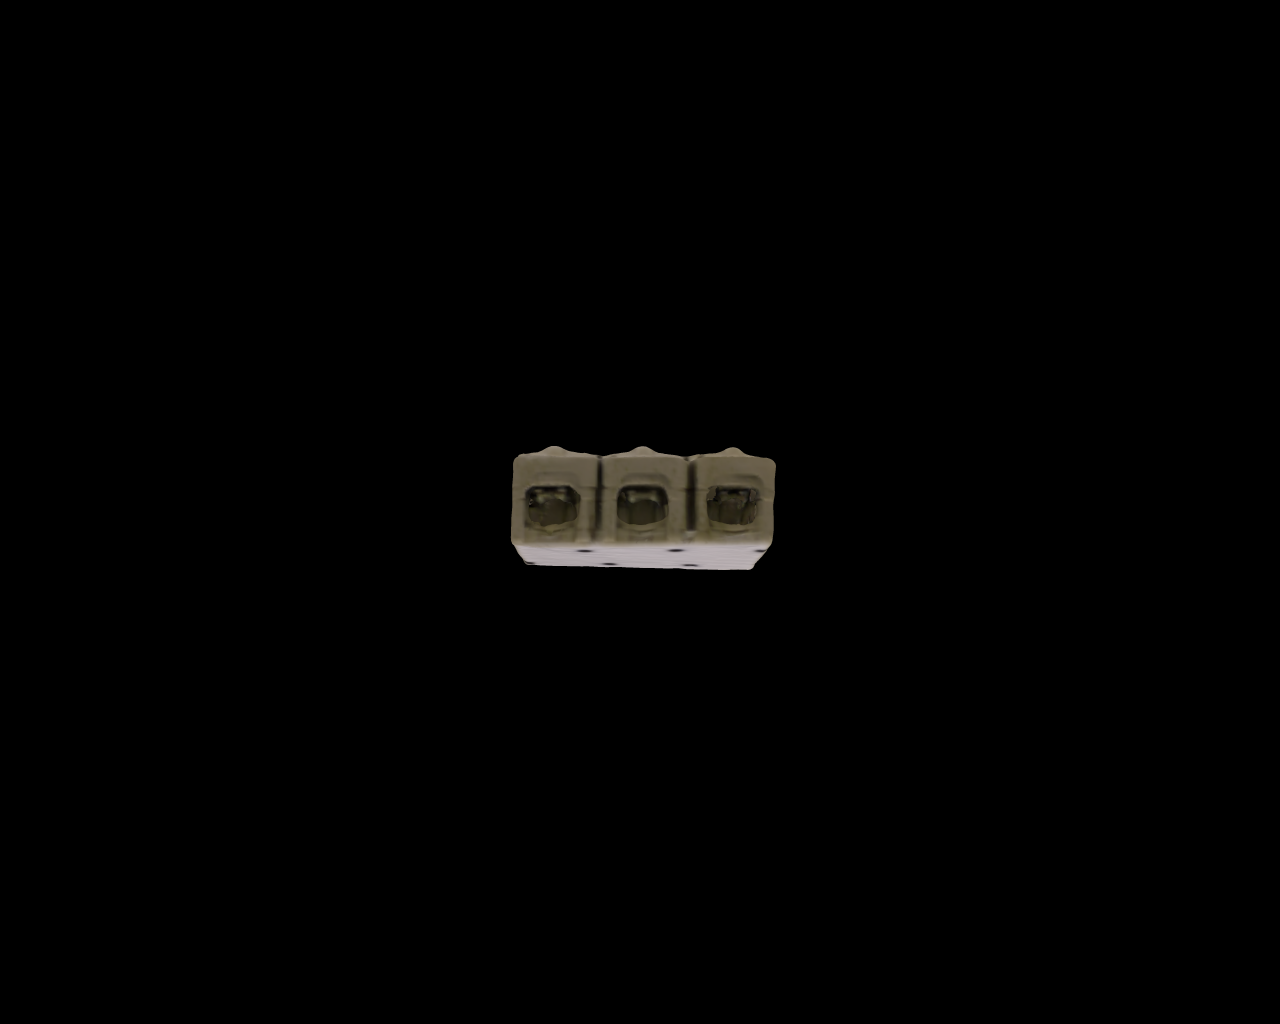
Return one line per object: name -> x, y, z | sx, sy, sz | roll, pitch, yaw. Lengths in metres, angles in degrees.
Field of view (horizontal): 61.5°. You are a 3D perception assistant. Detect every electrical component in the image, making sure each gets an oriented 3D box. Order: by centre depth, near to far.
electrical component -> 0.001, -0.003, 0.650 | 0.150, 0.061, 0.089 | 0, -11, -2
